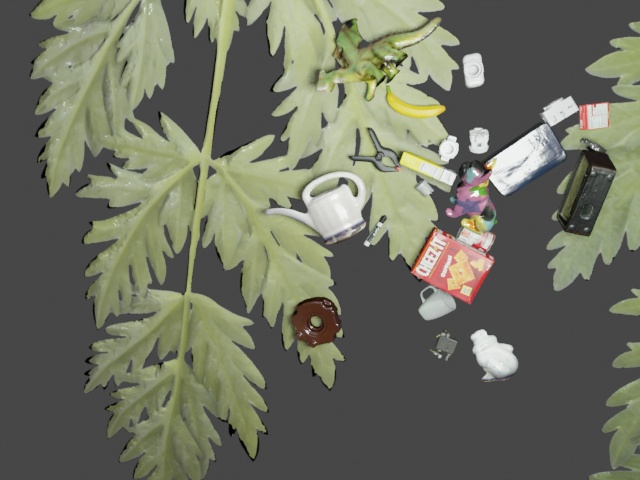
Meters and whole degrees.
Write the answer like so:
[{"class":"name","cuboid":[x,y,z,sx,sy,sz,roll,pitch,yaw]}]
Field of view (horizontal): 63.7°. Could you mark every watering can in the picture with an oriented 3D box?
[{"class":"watering can","cuboid":[0.005,-0.086,1.707,0.345,0.105,0.224,-25,94,15]}]

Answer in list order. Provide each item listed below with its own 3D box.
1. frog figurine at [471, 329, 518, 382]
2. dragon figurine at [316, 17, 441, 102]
[{"class":"frog figurine","cuboid":[0.561,0.364,1.656,0.138,0.122,0.160,-14,88,-18]},{"class":"dragon figurine","cuboid":[0.151,-0.594,1.598,0.408,0.122,0.244,-46,80,7]}]
